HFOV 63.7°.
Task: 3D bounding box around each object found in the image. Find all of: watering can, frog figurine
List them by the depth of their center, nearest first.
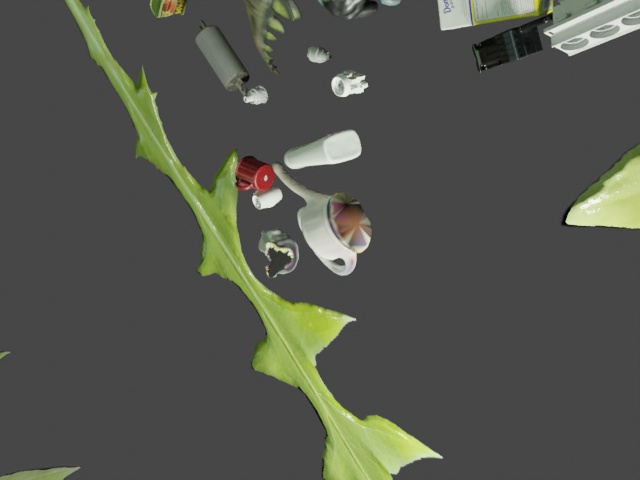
[{"bbox_3d":[0.004,-0.066,1.302,0.222,0.105,0.346,-20,100,56],"label":"watering can"},{"bbox_3d":[-0.127,0.026,1.583,0.162,0.122,0.135,-104,-7,-67],"label":"frog figurine"}]
